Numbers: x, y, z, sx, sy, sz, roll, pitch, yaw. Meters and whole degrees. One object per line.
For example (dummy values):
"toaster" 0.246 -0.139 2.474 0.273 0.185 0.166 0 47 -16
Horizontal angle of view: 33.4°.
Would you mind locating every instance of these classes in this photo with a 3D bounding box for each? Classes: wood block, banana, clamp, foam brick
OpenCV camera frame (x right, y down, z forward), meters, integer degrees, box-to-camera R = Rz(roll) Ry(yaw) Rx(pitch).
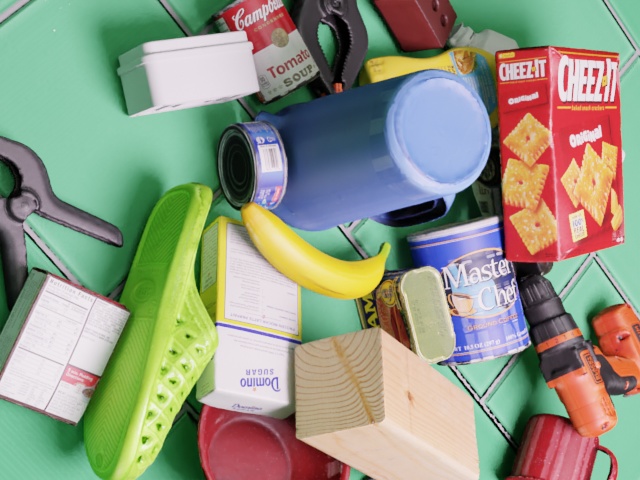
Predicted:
"wood block" 0.067 0.166 1.005 0.205 0.090 0.091 40 41 -49
"banana" -0.001 0.019 1.018 0.197 0.037 0.069 17 54 -44
"clamp" -0.263 -0.018 0.919 0.171 0.039 0.120 48 61 -19
"foam brick" 0.102 -0.247 1.137 0.078 0.051 0.053 51 53 -39
"clamp" 0.014 -0.246 1.110 0.164 0.036 0.210 -8 87 -33

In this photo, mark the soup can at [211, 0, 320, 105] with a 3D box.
"soup can" -0.052 -0.192 1.046 0.068 0.069 0.102 -36 104 -29

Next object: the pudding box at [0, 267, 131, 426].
"pudding box" -0.225 0.091 0.909 0.089 0.039 0.113 31 77 -36

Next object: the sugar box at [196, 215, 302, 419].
"sugar box" -0.065 0.072 0.992 0.093 0.048 0.176 17 59 -28

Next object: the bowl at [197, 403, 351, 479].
"bowl" -0.052 0.200 0.991 0.161 0.055 0.162 18 54 -26

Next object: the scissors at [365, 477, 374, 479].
"scissors" 0.089 0.320 1.102 0.096 0.016 0.202 -6 88 -30

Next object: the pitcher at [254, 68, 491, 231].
"pitcher" 0.054 -0.077 0.993 0.149 0.243 0.145 -12 92 -29

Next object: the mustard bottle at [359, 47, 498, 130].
"mustard bottle" 0.143 -0.155 1.131 0.191 0.058 0.096 -10 76 -13

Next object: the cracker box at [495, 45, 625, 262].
"cracker box" 0.256 -0.091 1.115 0.163 0.072 0.214 -9 97 -50

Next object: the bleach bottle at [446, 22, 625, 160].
"bleach bottle" 0.233 -0.145 1.215 0.250 0.068 0.102 41 74 -17

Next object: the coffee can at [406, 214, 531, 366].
"coffee can" 0.156 0.052 1.122 0.102 0.103 0.140 -14 92 -31

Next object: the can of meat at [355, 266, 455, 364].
"can of meat" 0.087 0.078 1.089 0.057 0.084 0.102 -15 92 -31

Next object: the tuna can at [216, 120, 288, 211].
"tuna can" -0.066 -0.070 1.013 0.033 0.086 0.086 -8 89 -30

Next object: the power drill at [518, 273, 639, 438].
"power drill" 0.300 0.118 1.189 0.187 0.057 0.184 -6 70 -50

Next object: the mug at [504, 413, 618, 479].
"mug" 0.267 0.243 1.162 0.093 0.117 0.081 47 57 -42
